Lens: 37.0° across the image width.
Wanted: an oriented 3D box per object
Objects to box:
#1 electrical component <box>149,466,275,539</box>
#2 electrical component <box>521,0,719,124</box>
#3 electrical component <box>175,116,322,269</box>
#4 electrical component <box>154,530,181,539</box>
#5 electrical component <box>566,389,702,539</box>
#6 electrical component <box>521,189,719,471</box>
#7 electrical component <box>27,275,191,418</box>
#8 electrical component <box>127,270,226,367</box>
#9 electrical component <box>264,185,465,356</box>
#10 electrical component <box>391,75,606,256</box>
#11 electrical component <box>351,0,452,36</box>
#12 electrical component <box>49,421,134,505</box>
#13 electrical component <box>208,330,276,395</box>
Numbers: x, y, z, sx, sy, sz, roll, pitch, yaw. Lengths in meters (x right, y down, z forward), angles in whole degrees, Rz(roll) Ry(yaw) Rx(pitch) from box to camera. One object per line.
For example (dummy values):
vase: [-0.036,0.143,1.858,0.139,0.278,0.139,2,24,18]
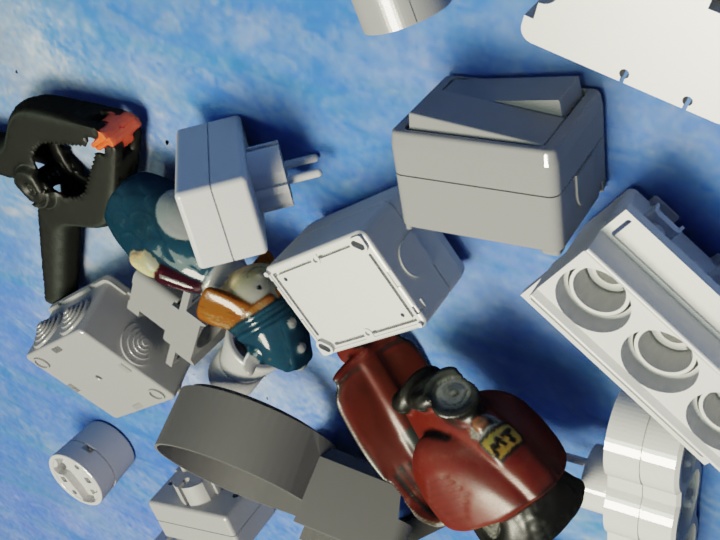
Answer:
electrical component: [-0.121,0.169,0.830,0.083,0.047,0.075,1,124,35]
electrical component: [0.118,-0.105,0.418,0.089,0.055,0.050,27,136,15]
electrical component: [-0.058,-0.049,0.590,0.076,0.083,0.047,-14,122,0]
electrical component: [-0.126,0.262,0.889,0.113,0.078,0.057,48,140,-8]
electrical component: [0.143,0.118,0.588,0.074,0.052,0.138,13,131,28]
electrical component: [0.148,0.025,0.499,0.121,0.063,0.078,43,138,-1]
electrical component: [-0.174,0.057,0.758,0.100,0.048,0.100,40,141,-25]
electrical component: [-0.117,0.020,0.708,0.064,0.042,0.081,36,137,12]
electrical component: [0.000,0.000,0.590,0.096,0.061,0.061,-20,111,44]
electrical component: [0.059,-0.055,0.500,0.096,0.061,0.061,12,130,29]
electrical component: [0.007,-0.150,0.472,0.043,0.043,0.081,-2,122,38]
electrical component: [-0.222,0.159,0.896,0.055,0.047,0.055,20,134,22]
electrical component: [-0.076,0.059,0.710,0.044,0.044,0.065,41,143,1]
